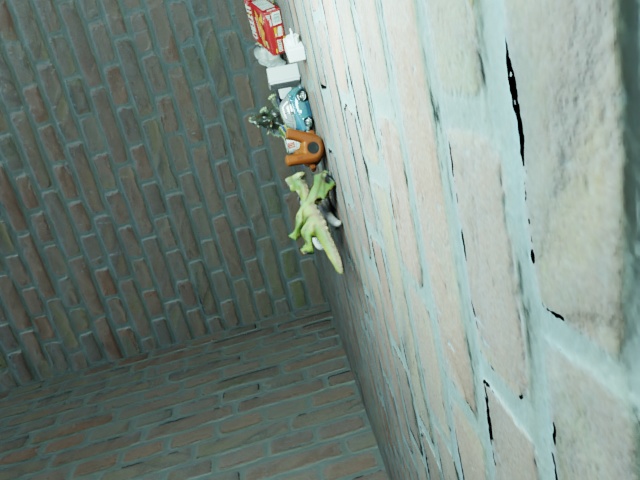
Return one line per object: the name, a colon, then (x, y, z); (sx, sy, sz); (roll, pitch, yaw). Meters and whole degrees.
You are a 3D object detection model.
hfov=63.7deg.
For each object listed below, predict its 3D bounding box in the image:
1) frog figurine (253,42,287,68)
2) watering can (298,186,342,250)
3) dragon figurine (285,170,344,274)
frog figurine: (-0.200, -0.761, 2.150); (0.140, 0.122, 0.156); (-60, -43, -45)
watering can: (0.005, -0.090, 1.781); (0.343, 0.104, 0.227); (128, 128, -69)
dragon figurine: (-0.005, -0.091, 1.576); (0.416, 0.122, 0.238); (41, 129, 50)
